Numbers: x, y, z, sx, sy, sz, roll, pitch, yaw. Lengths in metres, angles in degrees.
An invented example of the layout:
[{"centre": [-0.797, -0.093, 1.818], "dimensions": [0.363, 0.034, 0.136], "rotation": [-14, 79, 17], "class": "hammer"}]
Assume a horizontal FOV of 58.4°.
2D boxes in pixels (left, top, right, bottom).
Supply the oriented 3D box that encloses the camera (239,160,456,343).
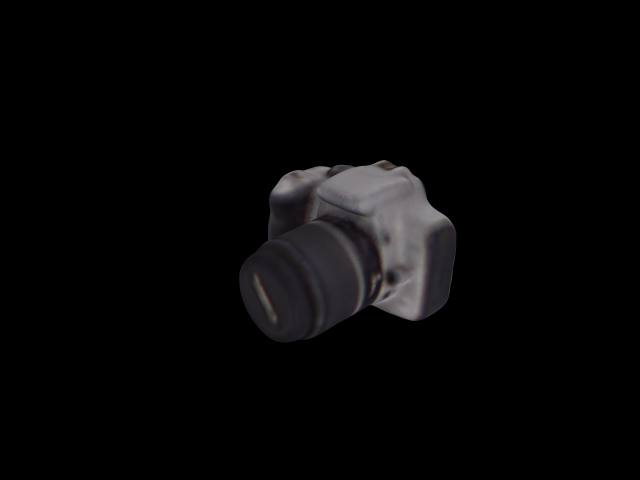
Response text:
[{"centre": [0.004, 0.001, 0.400], "dimensions": [0.137, 0.101, 0.142], "rotation": [-25, 37, -38], "class": "camera"}]
